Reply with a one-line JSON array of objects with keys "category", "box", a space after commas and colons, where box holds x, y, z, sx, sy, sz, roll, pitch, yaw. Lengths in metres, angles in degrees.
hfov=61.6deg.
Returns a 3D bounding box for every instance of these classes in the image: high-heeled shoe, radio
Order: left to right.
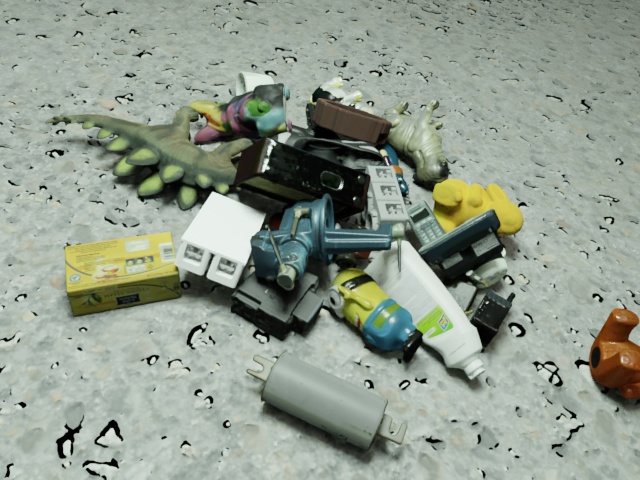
[{"category": "radio", "box": [-0.029, -0.107, 0.985, 0.229, 0.131, 0.073, 16, 79, -24]}, {"category": "high-heeled shoe", "box": [0.006, -0.161, 1.061, 0.249, 0.086, 0.145, -14, 29, -39]}]

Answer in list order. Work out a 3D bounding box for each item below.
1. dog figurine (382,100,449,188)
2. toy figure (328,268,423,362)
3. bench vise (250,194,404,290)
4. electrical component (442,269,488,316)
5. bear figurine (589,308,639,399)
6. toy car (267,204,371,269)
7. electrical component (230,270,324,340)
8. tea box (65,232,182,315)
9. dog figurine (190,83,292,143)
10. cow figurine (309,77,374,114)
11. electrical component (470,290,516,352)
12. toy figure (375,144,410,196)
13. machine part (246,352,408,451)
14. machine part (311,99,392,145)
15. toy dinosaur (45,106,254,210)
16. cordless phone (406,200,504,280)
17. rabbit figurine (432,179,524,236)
[{"category": "dog figurine", "box": [0.201, -0.202, 1.202, 0.172, 0.121, 0.190, -8, 60, 28]}, {"category": "toy figure", "box": [0.091, 0.120, 0.887, 0.180, 0.082, 0.089, 34, 39, 26]}, {"category": "bench vise", "box": [0.015, -0.001, 0.870, 0.241, 0.128, 0.224, -1, 21, 9]}, {"category": "electrical component", "box": [0.245, 0.093, 0.940, 0.078, 0.045, 0.102, 31, 78, 26]}, {"category": "bear figurine", "box": [0.549, 0.206, 0.862, 0.196, 0.131, 0.120, 13, 49, 10]}, {"category": "toy car", "box": [-0.002, -0.003, 0.999, 0.202, 0.053, 0.089, 16, 52, 10]}, {"category": "electrical component", "box": [-0.064, 0.096, 0.894, 0.134, 0.058, 0.115, 25, 50, 13]}, {"category": "tea box", "box": [-0.320, 0.053, 0.877, 0.170, 0.068, 0.098, -8, 49, -17]}, {"category": "dog figurine", "box": [-0.171, -0.260, 1.130, 0.219, 0.108, 0.191, -7, 11, 5]}, {"category": "cow figurine", "box": [0.052, -0.319, 1.291, 0.098, 0.068, 0.167, -28, 54, -24]}, {"category": "electrical component", "box": [0.293, 0.126, 0.921, 0.048, 0.074, 0.119, 30, 53, 15]}, {"category": "toy figure", "box": [0.151, -0.145, 1.153, 0.064, 0.058, 0.155, 22, 37, -33]}, {"category": "machine part", "box": [0.006, 0.230, 0.770, 0.243, 0.079, 0.079, 23, 48, 10]}, {"category": "machine part", "box": [0.068, -0.256, 1.167, 0.179, 0.056, 0.179, 15, 17, -5]}, {"category": "toy dinosaur", "box": [-0.304, -0.176, 1.067, 0.472, 0.105, 0.198, 23, 48, 10]}, {"category": "cordless phone", "box": [0.234, -0.031, 0.970, 0.147, 0.088, 0.184, -32, 34, 10]}, {"category": "rabbit figurine", "box": [0.317, -0.051, 1.061, 0.173, 0.121, 0.162, 17, 21, 32]}]
